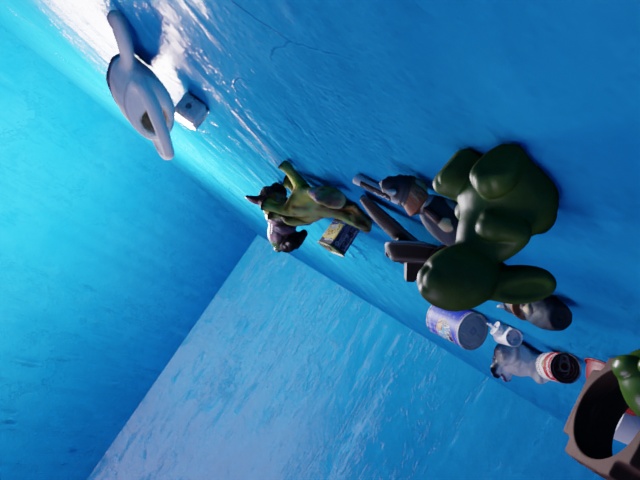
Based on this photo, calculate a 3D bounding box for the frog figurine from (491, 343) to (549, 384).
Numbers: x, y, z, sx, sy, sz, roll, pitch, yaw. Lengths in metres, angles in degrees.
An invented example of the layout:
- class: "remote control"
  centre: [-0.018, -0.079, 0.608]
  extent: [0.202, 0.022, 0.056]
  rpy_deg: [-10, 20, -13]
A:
- class: "frog figurine"
  centre: [0.547, 0.320, 1.363]
  extent: [0.158, 0.126, 0.135]
  rpy_deg: [-19, 126, 34]

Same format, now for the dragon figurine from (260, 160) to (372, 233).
- class: "dragon figurine"
  centre: [0.004, -0.060, 1.201]
  extent: [0.244, 0.123, 0.406]
  rpy_deg: [24, 172, 12]

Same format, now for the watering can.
- class: "watering can"
  centre: [-0.380, -0.328, 1.069]
  extent: [0.228, 0.105, 0.339]
  rpy_deg: [47, 156, 41]
